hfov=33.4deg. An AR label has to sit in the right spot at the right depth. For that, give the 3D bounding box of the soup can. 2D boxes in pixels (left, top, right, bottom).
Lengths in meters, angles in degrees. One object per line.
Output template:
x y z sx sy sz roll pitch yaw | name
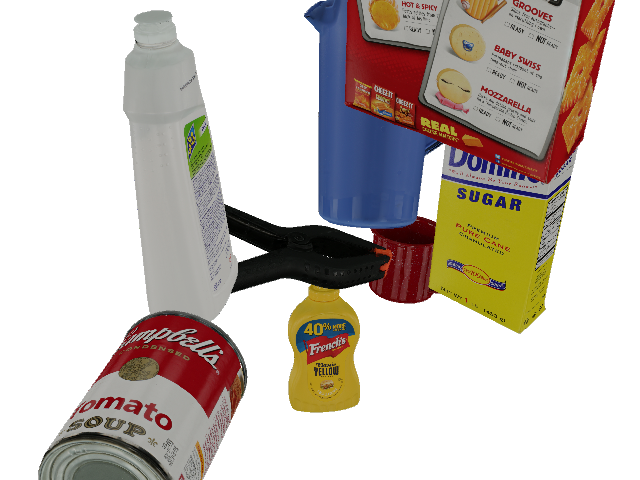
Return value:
-0.082 0.088 0.505 0.068 0.068 0.102 0 28 15 | soup can

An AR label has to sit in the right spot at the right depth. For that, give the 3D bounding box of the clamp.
-0.029 0.017 1.070 0.210 0.036 0.164 10 29 -10 | clamp

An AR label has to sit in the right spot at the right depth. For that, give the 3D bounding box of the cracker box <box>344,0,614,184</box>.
0.103 -0.161 0.690 0.164 0.214 0.072 25 48 24 | cracker box

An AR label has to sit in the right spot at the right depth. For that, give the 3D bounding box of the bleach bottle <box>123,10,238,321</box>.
-0.114 -0.061 0.850 0.068 0.251 0.102 2 31 8 | bleach bottle

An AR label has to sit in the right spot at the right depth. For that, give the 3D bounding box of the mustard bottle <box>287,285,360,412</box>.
0.005 0.133 1.425 0.096 0.192 0.058 -2 18 -6 | mustard bottle

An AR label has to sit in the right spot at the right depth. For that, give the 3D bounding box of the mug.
0.112 0.027 1.281 0.117 0.081 0.093 19 27 28 | mug

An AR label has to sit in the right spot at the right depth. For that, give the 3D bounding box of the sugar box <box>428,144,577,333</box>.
0.138 -0.021 0.829 0.093 0.176 0.048 26 46 29 | sugar box

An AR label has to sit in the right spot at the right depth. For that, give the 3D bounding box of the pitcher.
0.068 -0.139 1.147 0.149 0.243 0.144 7 10 25 | pitcher
